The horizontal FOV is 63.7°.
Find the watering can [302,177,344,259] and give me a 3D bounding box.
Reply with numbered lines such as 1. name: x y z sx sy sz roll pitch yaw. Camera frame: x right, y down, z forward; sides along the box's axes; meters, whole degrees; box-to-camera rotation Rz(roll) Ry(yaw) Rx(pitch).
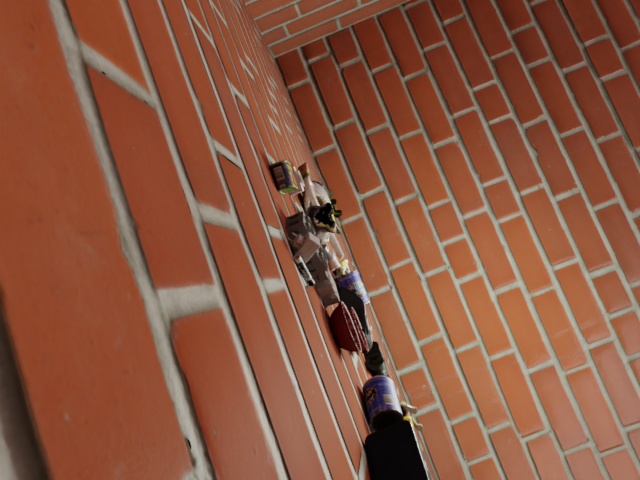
1. watering can: 0.006 -0.103 2.045 0.228 0.104 0.342 -100 166 -67

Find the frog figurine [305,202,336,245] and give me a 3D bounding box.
1. frog figurine: -0.014 -0.045 1.828 0.139 0.124 0.156 61 -33 14

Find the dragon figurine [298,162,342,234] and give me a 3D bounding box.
1. dragon figurine: -0.009 -0.201 2.343 0.248 0.122 0.402 63 0 35
